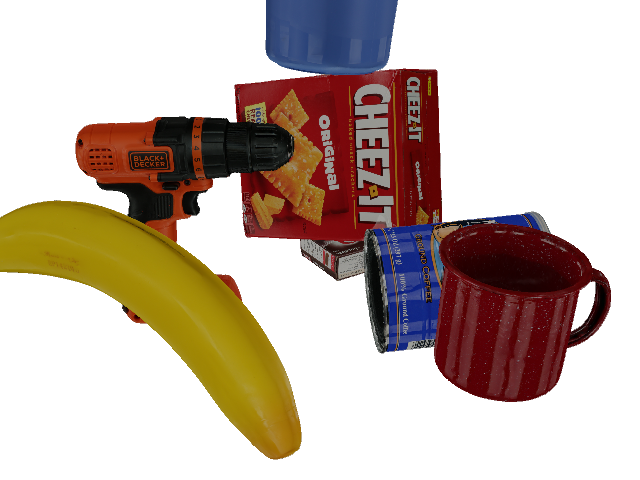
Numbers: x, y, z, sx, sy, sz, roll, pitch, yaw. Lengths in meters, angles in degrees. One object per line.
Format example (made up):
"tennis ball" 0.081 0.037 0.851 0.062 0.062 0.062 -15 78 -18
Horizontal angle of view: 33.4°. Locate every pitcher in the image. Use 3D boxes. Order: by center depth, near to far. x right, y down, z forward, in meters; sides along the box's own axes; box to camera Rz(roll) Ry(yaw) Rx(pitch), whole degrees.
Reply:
"pitcher" 0.020 -0.263 0.882 0.145 0.243 0.149 8 19 9

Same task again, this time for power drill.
"power drill" -0.111 -0.019 0.931 0.184 0.188 0.057 0 27 5

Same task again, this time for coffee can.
"coffee can" 0.112 0.034 0.871 0.140 0.103 0.103 -6 0 -4

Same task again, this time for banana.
"banana" -0.085 0.028 0.492 0.198 0.070 0.037 24 12 19

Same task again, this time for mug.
"mug" 0.126 0.045 0.668 0.117 0.081 0.093 -5 29 -17

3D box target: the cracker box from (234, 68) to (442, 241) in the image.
"cracker box" 0.013 -0.082 1.065 0.214 0.164 0.071 2 8 41

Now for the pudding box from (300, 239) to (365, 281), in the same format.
"pudding box" 0.044 0.006 1.335 0.113 0.039 0.090 -18 29 -26
